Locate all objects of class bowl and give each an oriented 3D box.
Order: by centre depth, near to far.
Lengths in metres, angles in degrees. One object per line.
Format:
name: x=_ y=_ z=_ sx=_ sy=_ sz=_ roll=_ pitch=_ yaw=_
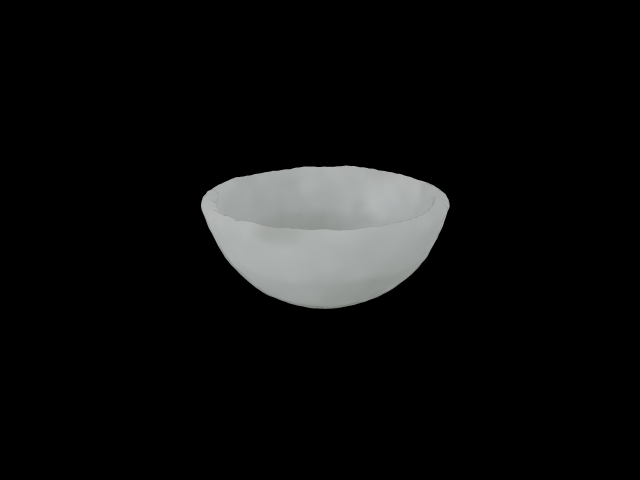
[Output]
bowl: x=0.004 y=0.001 z=0.400 sx=0.167 sy=0.075 sz=0.167 roll=0 pitch=20 yaw=0
